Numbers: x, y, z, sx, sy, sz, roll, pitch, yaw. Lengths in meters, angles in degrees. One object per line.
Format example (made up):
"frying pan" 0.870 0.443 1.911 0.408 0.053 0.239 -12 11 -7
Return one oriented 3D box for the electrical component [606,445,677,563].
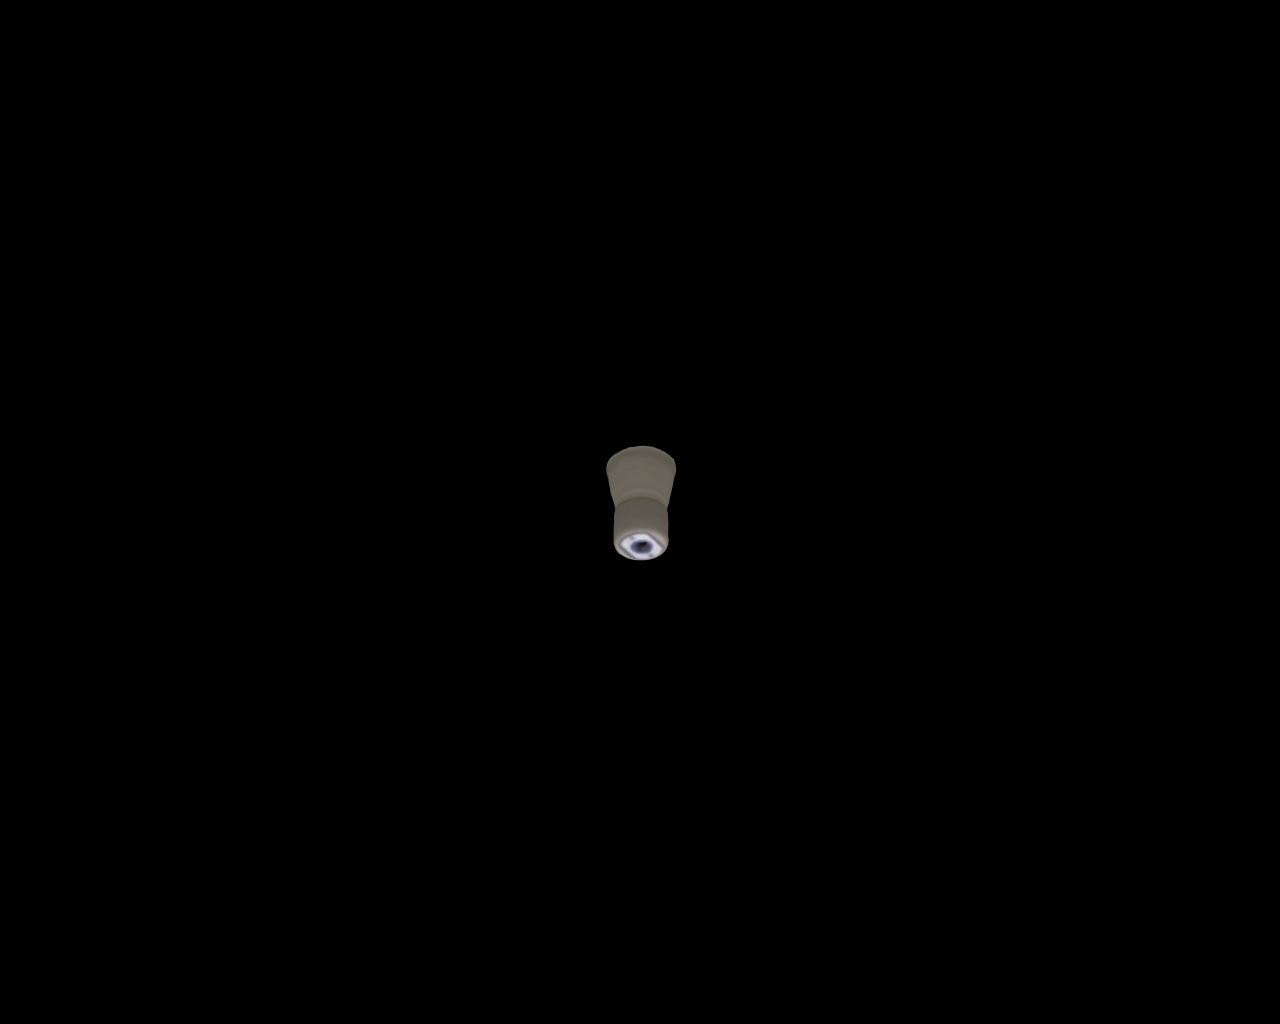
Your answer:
"electrical component" 0.001 -0.003 0.650 0.044 0.065 0.044 0 -38 0
